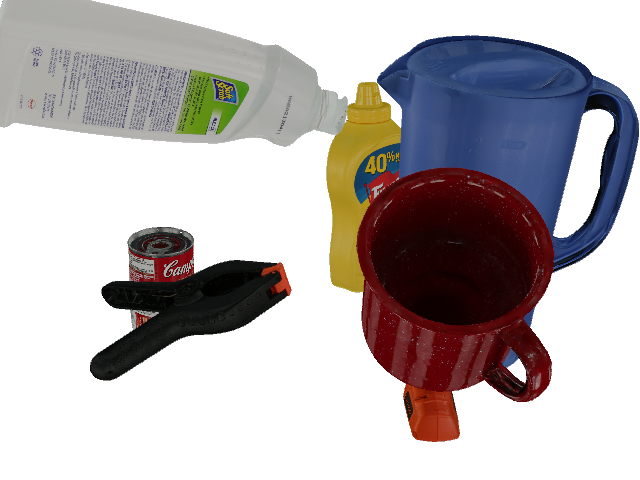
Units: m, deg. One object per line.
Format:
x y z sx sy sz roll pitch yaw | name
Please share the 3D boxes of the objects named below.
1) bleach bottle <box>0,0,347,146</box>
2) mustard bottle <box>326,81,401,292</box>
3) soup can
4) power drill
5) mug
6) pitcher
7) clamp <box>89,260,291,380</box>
-0.106 -0.110 0.773 0.250 0.068 0.103 10 -45 -13 | bleach bottle
0.048 -0.054 1.008 0.096 0.192 0.058 -19 24 -39 | mustard bottle
-0.166 0.046 1.117 0.068 0.102 0.068 2 25 -1 | soup can
0.125 0.118 1.144 0.057 0.188 0.184 1 23 -1 | power drill
0.070 0.032 0.530 0.093 0.117 0.081 -34 -25 -20 | mug
0.129 -0.022 0.804 0.144 0.243 0.149 -19 36 -36 | pitcher
-0.111 0.060 0.871 0.171 0.039 0.120 -14 38 13 | clamp
